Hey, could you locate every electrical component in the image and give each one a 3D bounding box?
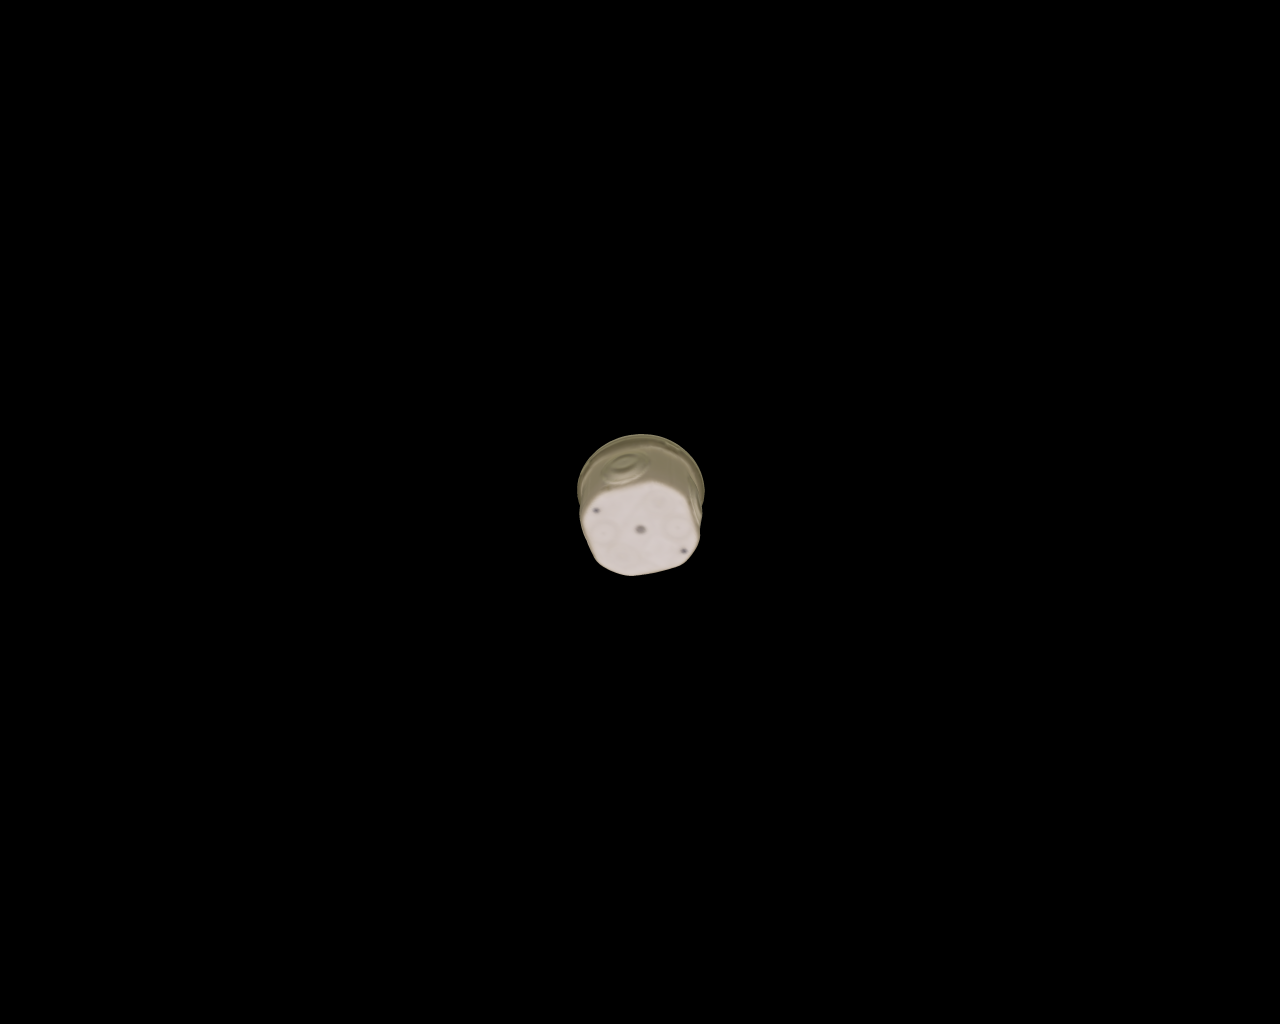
[{"bbox_3d":[0.001,-0.003,0.650,0.080,0.080,0.051,0,34,0],"label":"electrical component"}]
